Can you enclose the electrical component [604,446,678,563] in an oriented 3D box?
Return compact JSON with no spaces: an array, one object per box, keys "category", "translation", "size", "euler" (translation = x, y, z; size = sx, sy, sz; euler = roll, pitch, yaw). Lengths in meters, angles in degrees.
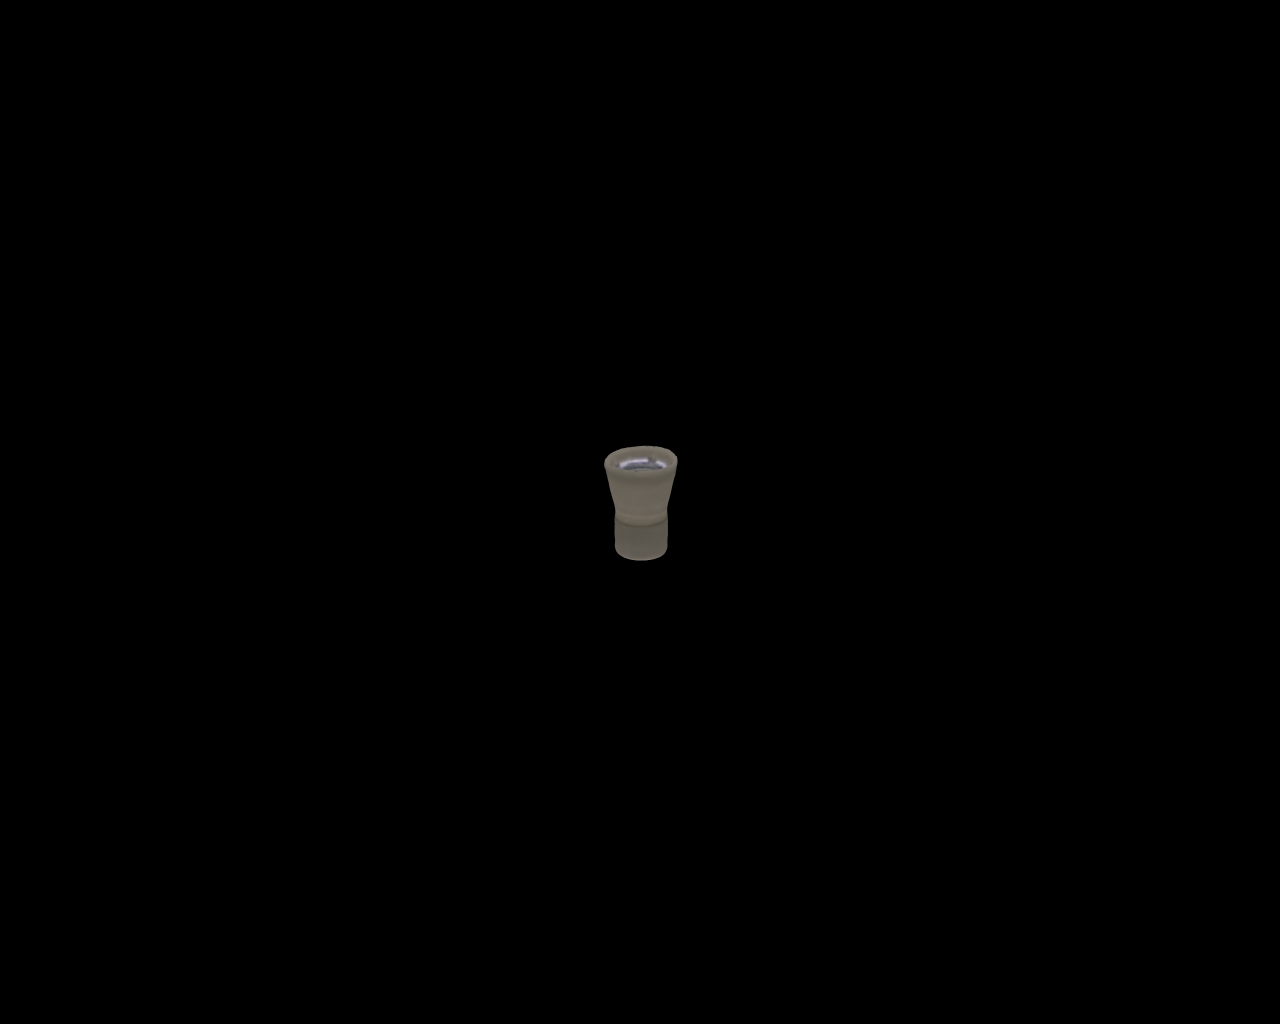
[{"category":"electrical component","translation":[0.001,-0.003,0.650],"size":[0.044,0.065,0.044],"euler":[0,23,0]}]
